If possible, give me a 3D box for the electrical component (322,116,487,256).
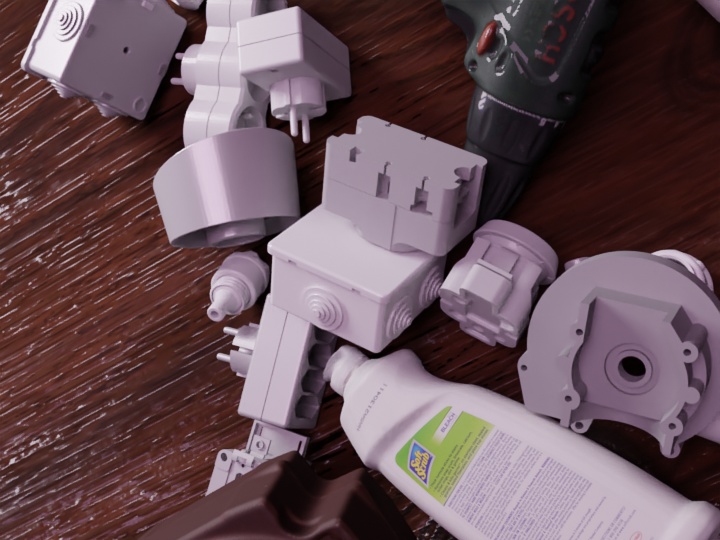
[{"bbox_3d":[0.026,-0.049,0.667,0.089,0.050,0.055,24,128,24],"label":"electrical component"}]

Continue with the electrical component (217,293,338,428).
[{"bbox_3d":[-0.063,0.058,0.729,0.076,0.047,0.083,13,87,24],"label":"electrical component"}]

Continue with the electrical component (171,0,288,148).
[{"bbox_3d":[-0.103,-0.143,0.774,0.074,0.052,0.138,8,86,24],"label":"electrical component"}]

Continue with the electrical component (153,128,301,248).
[{"bbox_3d":[-0.088,-0.051,0.730,0.099,0.099,0.064,-14,83,20],"label":"electrical component"}]

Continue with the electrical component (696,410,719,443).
[{"bbox_3d":[0.210,0.082,0.617,0.046,0.040,0.040,17,89,30],"label":"electrical component"}]

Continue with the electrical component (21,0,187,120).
[{"bbox_3d":[-0.184,-0.166,0.787,0.048,0.100,0.099,26,93,37],"label":"electrical component"}]

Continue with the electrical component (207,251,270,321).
[{"bbox_3d":[-0.087,0.014,0.737,0.035,0.061,0.035,10,124,15],"label":"electrical component"}]

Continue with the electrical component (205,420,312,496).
[{"bbox_3d":[-0.069,0.143,0.710,0.042,0.064,0.081,15,88,25],"label":"electrical component"}]

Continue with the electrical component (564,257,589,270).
[{"bbox_3d":[0.140,0.024,0.653,0.043,0.043,0.062,-17,75,20],"label":"electrical component"}]

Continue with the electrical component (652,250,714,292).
[{"bbox_3d":[0.180,0.009,0.628,0.048,0.062,0.048,-4,80,22],"label":"electrical component"}]

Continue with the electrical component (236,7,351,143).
[{"bbox_3d":[-0.042,-0.124,0.729,0.047,0.083,0.075,-8,79,21],"label":"electrical component"}]

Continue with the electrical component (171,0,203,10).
[{"bbox_3d":[-0.125,-0.229,0.802,0.048,0.048,0.062,38,90,23],"label":"electrical component"}]

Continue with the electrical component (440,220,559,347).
[{"bbox_3d":[0.087,0.007,0.664,0.058,0.078,0.057,28,73,16],"label":"electrical component"}]

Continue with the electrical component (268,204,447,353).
[{"bbox_3d":[0.000,0.000,0.687,0.100,0.100,0.048,24,129,23],"label":"electrical component"}]
